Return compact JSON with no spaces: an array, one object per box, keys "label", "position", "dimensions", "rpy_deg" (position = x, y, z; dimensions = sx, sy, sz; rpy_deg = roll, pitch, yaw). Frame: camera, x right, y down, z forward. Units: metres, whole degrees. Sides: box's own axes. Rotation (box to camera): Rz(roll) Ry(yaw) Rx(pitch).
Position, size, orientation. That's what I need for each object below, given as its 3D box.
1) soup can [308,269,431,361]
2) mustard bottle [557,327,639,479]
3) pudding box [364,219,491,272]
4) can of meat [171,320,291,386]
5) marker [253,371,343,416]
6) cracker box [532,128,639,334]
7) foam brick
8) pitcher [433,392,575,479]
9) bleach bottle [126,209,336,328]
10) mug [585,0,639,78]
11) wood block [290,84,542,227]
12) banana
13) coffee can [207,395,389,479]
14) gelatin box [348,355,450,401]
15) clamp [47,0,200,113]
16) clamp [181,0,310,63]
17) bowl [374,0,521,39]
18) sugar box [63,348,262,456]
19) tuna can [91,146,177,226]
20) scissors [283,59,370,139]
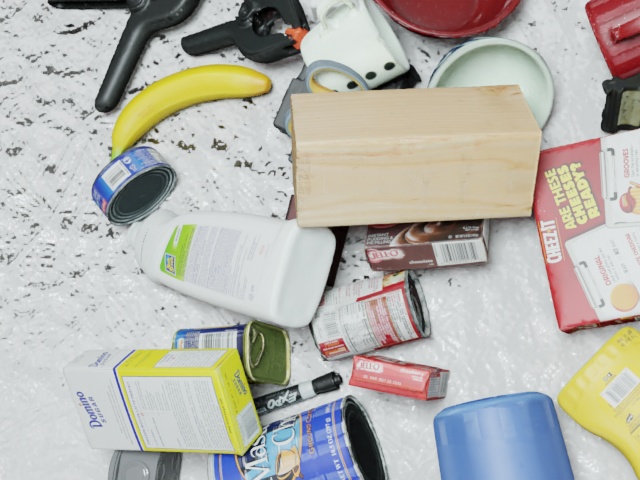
[{"label":"soup can","position":[0.046,0.072,1.013],"dimensions":[0.102,0.068,0.068],"rpy_deg":[-16,77,16]},{"label":"mustard bottle","position":[0.305,0.171,0.916],"dimensions":[0.096,0.058,0.192],"rpy_deg":[-46,71,2]},{"label":"pudding box","position":[0.103,-0.016,1.001],"dimensions":[0.114,0.039,0.090],"rpy_deg":[-3,44,16]},{"label":"can of meat","position":[-0.086,0.112,1.034],"dimensions":[0.084,0.102,0.057],"rpy_deg":[-5,77,20]},{"label":"marker","position":[-0.034,0.155,1.053],"dimensions":[0.121,0.020,0.020],"rpy_deg":[-20,76,15]},{"label":"cracker box","position":[0.303,-0.017,0.939],"dimensions":[0.214,0.072,0.164],"rpy_deg":[-13,77,17]},{"label":"foam brick","position":[-0.007,0.001,1.049],"dimensions":[0.051,0.053,0.078],"rpy_deg":[14,88,20]},{"label":"pitcher","position":[0.160,0.259,0.911],"dimensions":[0.145,0.149,0.243],"rpy_deg":[-18,73,28]},{"label":"bleach bottle","position":[-0.102,0.010,1.041],"dimensions":[0.251,0.068,0.102],"rpy_deg":[15,88,43]},{"label":"mug","position":[0.288,-0.191,0.950],"dimensions":[0.082,0.117,0.093],"rpy_deg":[-22,95,19]},{"label":"wood block","position":[0.079,-0.074,0.942],"dimensions":[0.206,0.091,0.090],"rpy_deg":[-3,125,-3]},{"label":"banana","position":[-0.146,-0.144,1.128],"dimensions":[0.198,0.037,0.069],"rpy_deg":[-27,83,13]},{"label":"coffee can","position":[-0.020,0.215,0.995],"dimensions":[0.140,0.102,0.103],"rpy_deg":[-21,76,14]},{"label":"gelatin box","position":[0.074,0.126,0.983],"dimensions":[0.073,0.089,0.030],"rpy_deg":[10,87,19]},{"label":"clamp","position":[-0.191,-0.244,1.148],"dimensions":[0.210,0.036,0.164],"rpy_deg":[-27,72,19]},{"label":"clamp","position":[-0.075,-0.219,1.094],"dimensions":[0.172,0.039,0.120],"rpy_deg":[43,106,43]},{"label":"bowl","position":[0.114,-0.252,1.028],"dimensions":[0.162,0.055,0.162],"rpy_deg":[2,69,-4]},{"label":"sugar box","position":[-0.147,0.149,0.991],"dimensions":[0.176,0.048,0.093],"rpy_deg":[-2,113,30]},{"label":"tuna can","position":[-0.192,-0.056,1.102],"dimensions":[0.086,0.086,0.034],"rpy_deg":[-44,70,8]},{"label":"scissors","position":[0.049,-0.090,0.998],"dimensions":[0.096,0.201,0.016],"rpy_deg":[-37,32,23]}]
